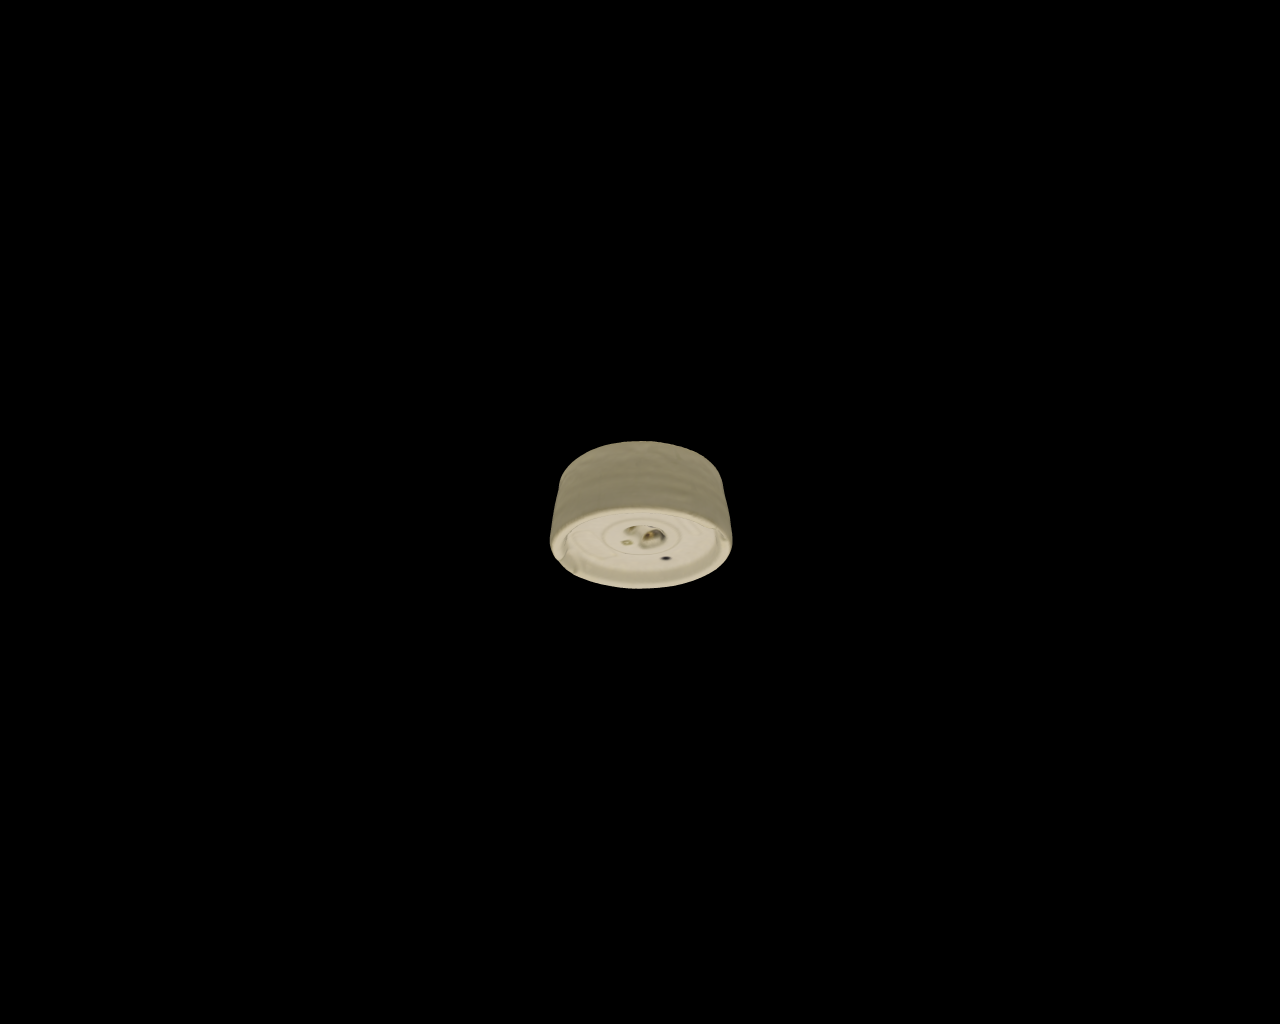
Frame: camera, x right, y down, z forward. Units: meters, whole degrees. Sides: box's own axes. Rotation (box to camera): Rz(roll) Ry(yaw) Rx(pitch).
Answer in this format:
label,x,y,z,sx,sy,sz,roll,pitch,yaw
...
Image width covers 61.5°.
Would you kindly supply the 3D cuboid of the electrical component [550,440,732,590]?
label,x,y,z,sx,sy,sz,roll,pitch,yaw
electrical component,0.001,-0.003,0.650,0.108,0.060,0.108,0,-29,0
